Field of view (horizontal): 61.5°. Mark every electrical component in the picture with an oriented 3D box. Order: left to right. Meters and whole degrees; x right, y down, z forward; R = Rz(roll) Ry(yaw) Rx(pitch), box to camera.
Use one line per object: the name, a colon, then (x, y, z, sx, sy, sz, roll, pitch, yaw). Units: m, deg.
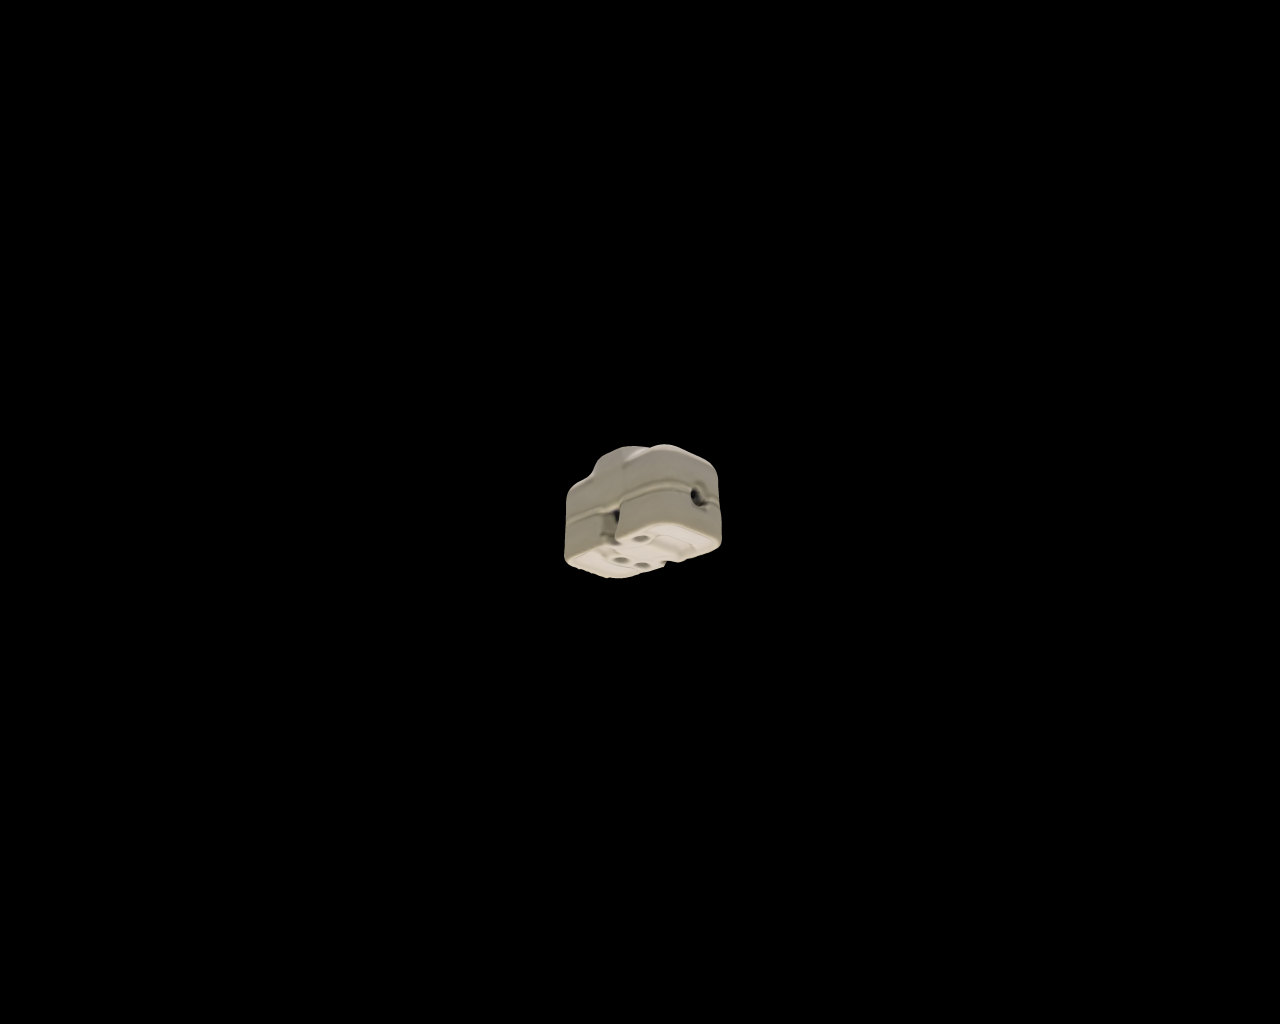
electrical component: (0.001, -0.003, 0.650, 0.054, 0.059, 0.095, 22, -31, -40)
